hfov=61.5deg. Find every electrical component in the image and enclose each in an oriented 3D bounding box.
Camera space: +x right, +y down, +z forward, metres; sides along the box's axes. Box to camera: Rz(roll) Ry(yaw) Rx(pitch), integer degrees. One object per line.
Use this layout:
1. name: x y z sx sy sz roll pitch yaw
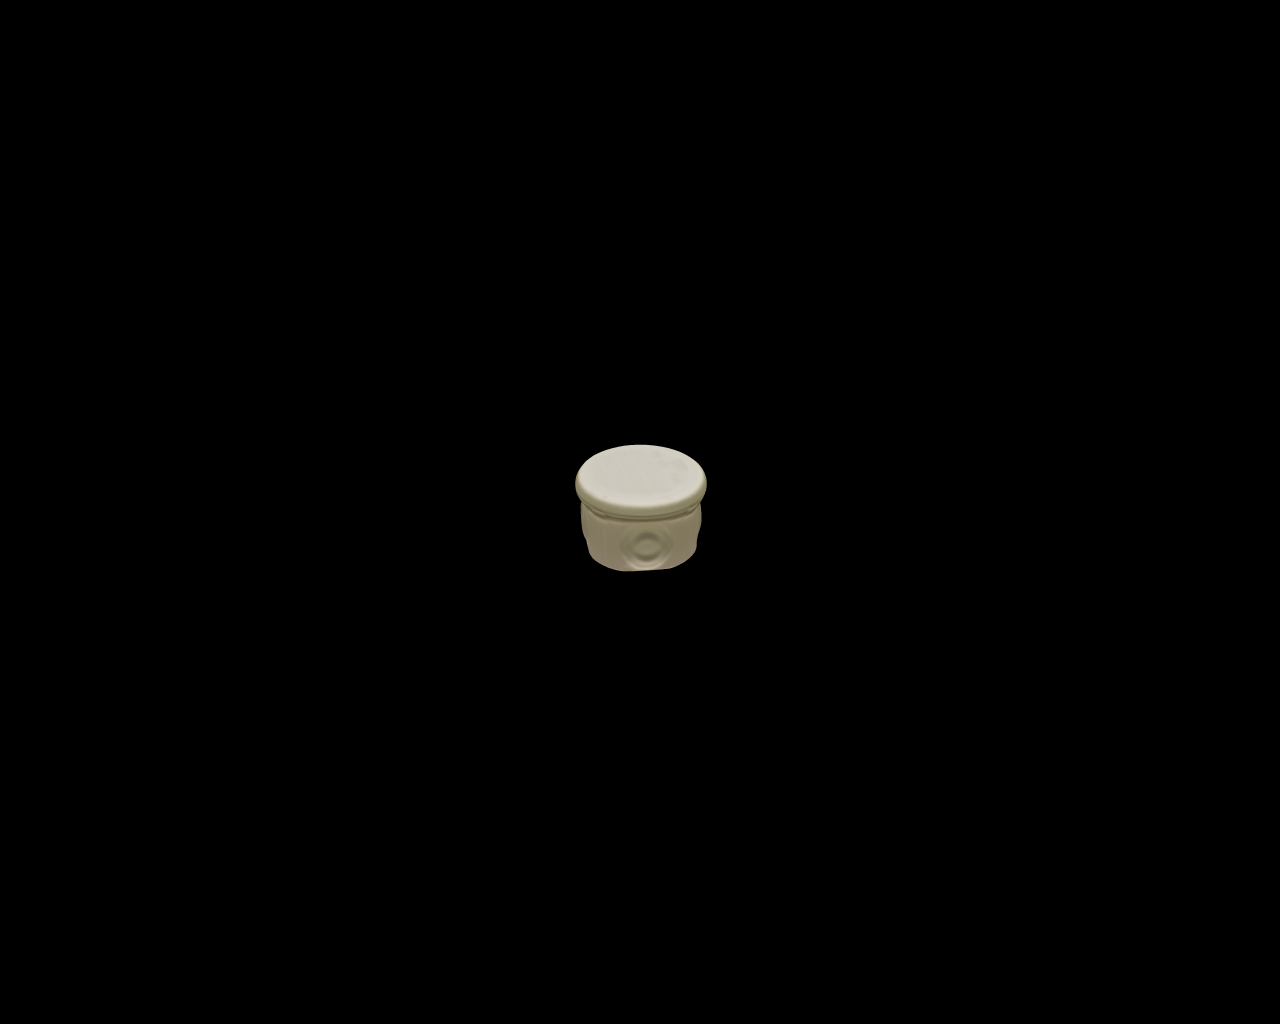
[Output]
1. electrical component: 0.001 -0.003 0.650 0.080 0.050 0.080 0 32 0
